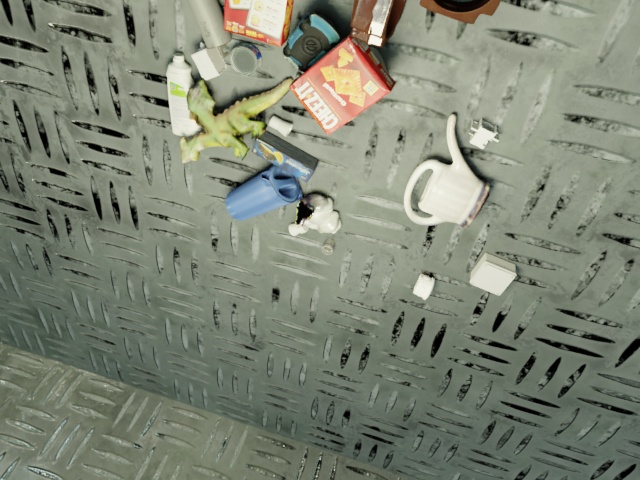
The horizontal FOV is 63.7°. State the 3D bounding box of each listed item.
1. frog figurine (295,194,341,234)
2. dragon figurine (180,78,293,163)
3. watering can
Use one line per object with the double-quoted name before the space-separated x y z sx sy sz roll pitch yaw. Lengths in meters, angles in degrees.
"frog figurine" 0.005 -0.085 1.689 0.159 0.125 0.135 6 133 -35
"dragon figurine" -0.281 -0.372 1.515 0.241 0.125 0.404 33 115 -15
"watering can" 0.379 -0.169 1.463 0.224 0.106 0.340 23 123 0
